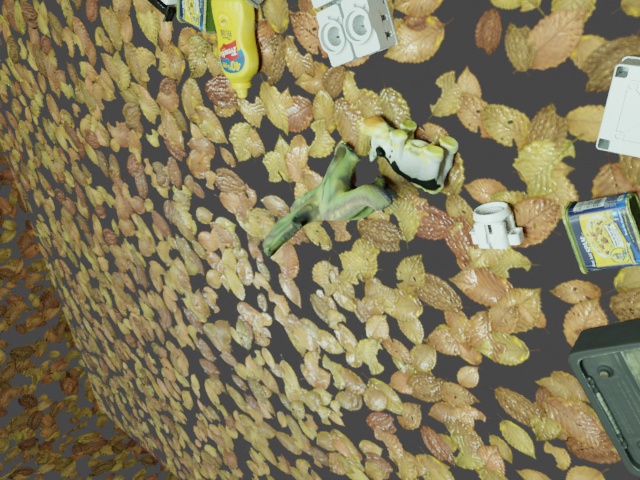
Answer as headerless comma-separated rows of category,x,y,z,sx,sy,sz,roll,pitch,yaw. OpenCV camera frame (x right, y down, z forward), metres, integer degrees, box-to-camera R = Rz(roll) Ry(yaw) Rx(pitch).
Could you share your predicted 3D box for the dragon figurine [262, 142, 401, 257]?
dragon figurine,0.003,-0.045,0.884,0.241,0.415,0.121,-41,101,11
